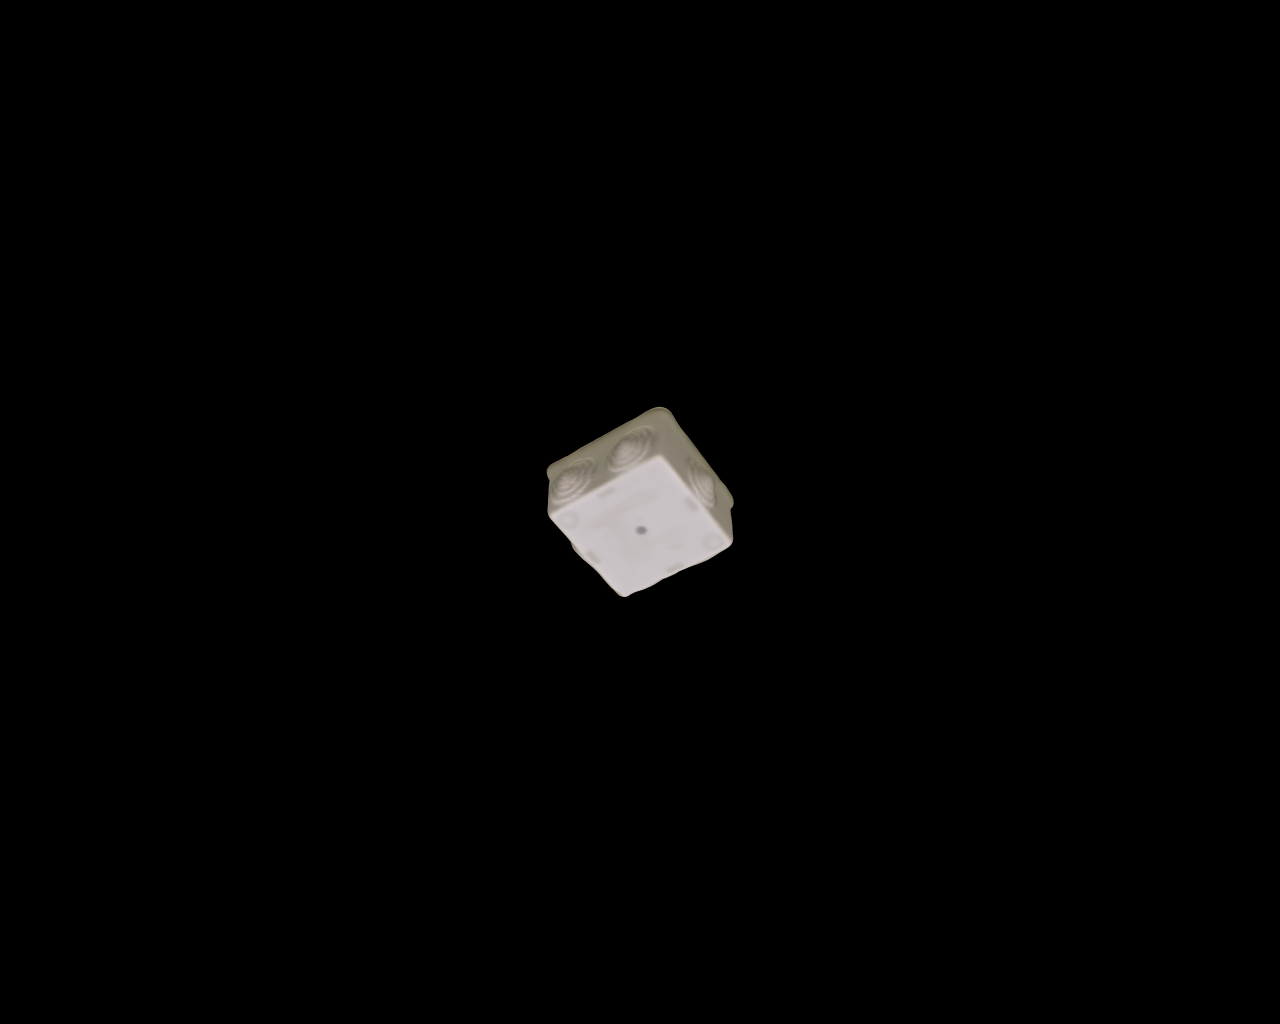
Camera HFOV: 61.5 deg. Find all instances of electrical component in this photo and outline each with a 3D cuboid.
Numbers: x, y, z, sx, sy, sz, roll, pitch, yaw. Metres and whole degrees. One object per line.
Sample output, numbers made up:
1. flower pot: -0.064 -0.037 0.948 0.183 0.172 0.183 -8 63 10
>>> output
1. electrical component: 0.001 -0.003 0.650 0.099 0.099 0.048 -27 33 19
